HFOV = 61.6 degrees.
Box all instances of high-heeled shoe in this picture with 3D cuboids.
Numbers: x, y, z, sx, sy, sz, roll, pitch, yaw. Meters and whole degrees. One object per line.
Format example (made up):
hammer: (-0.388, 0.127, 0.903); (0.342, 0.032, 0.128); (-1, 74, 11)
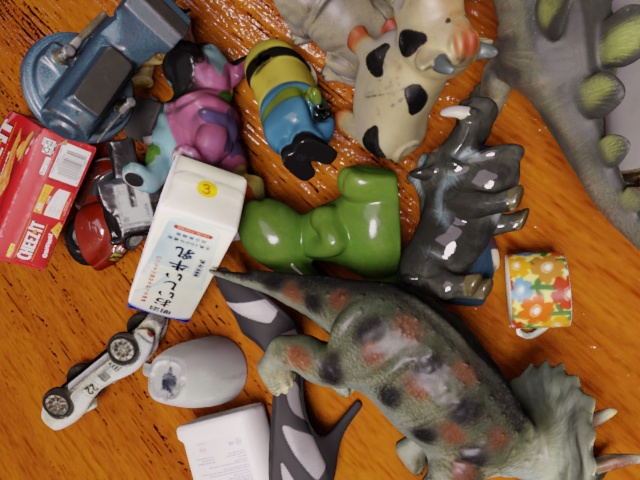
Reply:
high-heeled shoe: (-0.065, 0.158, 0.569); (0.145, 0.086, 0.249); (-43, 88, -18)

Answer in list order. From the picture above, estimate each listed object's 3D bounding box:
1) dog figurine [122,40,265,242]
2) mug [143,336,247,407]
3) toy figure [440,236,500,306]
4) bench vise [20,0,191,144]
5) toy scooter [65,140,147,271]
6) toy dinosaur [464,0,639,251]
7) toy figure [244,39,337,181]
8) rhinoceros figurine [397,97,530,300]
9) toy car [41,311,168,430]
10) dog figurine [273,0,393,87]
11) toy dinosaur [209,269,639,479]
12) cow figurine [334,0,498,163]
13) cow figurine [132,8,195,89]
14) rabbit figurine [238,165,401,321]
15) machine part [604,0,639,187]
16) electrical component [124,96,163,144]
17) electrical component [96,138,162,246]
dog figurine: (-0.125, -0.128, 0.644); (0.109, 0.191, 0.219); (-15, 45, 32)
mug: (-0.153, 0.149, 0.613); (0.110, 0.107, 0.080); (9, 85, 19)
toy figure: (0.147, -0.012, 0.548); (0.064, 0.058, 0.154); (7, 81, -10)
bench vise: (-0.256, -0.199, 0.605); (0.241, 0.128, 0.223); (-3, 67, 45)
toy scooter: (-0.260, -0.056, 0.698); (0.135, 0.075, 0.184); (-10, 75, 17)
toy dinosaur: (0.201, -0.177, 0.466); (0.105, 0.198, 0.471); (-16, 76, -1)
toy figure: (-0.033, -0.152, 0.595); (0.082, 0.089, 0.180); (-20, 50, 8)
rhinoceros figurine: (0.129, -0.034, 0.492); (0.112, 0.073, 0.190); (19, 91, 32)
toy car: (-0.265, 0.159, 0.667); (0.202, 0.073, 0.056); (-39, 100, 12)
dog figurine: (0.008, -0.252, 0.560); (0.172, 0.190, 0.121); (34, 95, 19)
toy dinosaur: (0.082, 0.113, 0.460); (0.405, 0.131, 0.192); (42, 113, 3)
cow figurine: (0.086, -0.156, 0.516); (0.085, 0.194, 0.127); (-26, 60, -27)
cow figurine: (-0.247, -0.259, 0.720); (0.167, 0.068, 0.098); (-9, 74, 16)
rabbit figurine: (-0.001, -0.002, 0.574); (0.170, 0.121, 0.159); (-2, 104, 6)
machine part: (0.304, -0.138, 0.496); (0.079, 0.079, 0.243); (-2, 82, 20)
electrical component: (-0.235, -0.163, 0.728); (0.094, 0.021, 0.063); (23, 91, 22)
electrical component: (-0.226, -0.057, 0.637); (0.075, 0.048, 0.119); (-17, 95, -19)
